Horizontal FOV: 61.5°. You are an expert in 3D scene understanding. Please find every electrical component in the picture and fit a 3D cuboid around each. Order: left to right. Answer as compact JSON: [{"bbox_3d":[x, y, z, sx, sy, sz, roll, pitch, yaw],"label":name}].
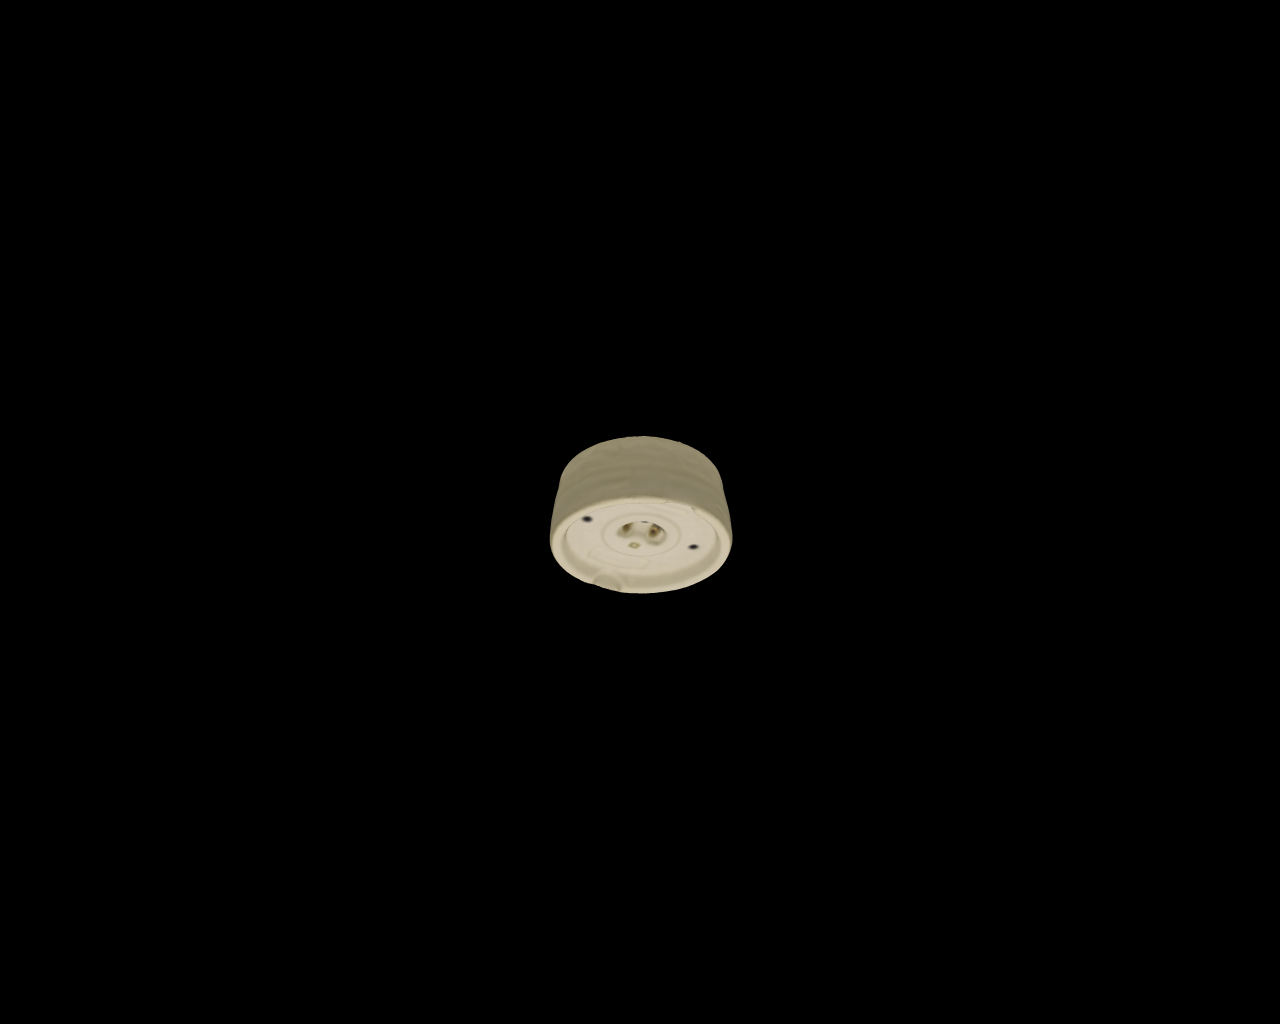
[{"bbox_3d":[0.001,-0.003,0.650,0.108,0.060,0.108,0,-34,0],"label":"electrical component"}]
